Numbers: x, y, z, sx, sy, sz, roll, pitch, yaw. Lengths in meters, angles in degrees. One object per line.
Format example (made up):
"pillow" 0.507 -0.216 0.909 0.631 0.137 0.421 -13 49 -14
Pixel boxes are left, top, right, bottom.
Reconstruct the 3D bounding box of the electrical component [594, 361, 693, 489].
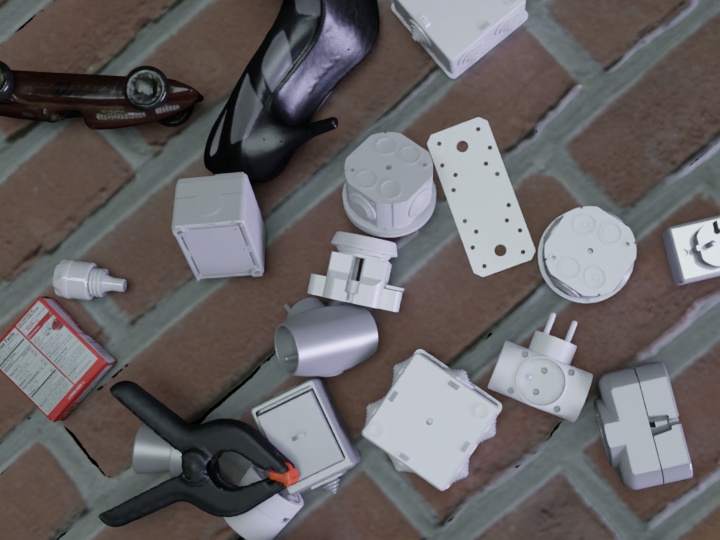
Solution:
"electrical component" 0.227 0.127 0.878 0.059 0.054 0.095 -14 84 5

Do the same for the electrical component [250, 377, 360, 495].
"electrical component" -0.043 0.145 0.904 0.062 0.061 0.096 -26 83 4

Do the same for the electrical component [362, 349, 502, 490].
"electrical component" 0.059 0.125 0.900 0.100 0.048 0.099 34 90 9

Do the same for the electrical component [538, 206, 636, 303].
"electrical component" 0.189 -0.013 0.895 0.080 0.051 0.080 -1 85 7

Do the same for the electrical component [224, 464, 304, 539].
"electrical component" -0.084 0.199 0.909 0.055 0.055 0.047 39 94 8

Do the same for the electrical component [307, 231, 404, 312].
"electrical component" 0.000 0.000 0.914 0.078 0.058 0.057 12 90 7

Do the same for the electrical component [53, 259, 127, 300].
"electrical component" -0.238 0.010 0.953 0.061 0.035 0.035 7 86 5

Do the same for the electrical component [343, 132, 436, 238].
"electrical component" 0.025 -0.072 0.909 0.080 0.051 0.080 -1 59 2

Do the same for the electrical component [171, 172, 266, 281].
"electrical component" -0.117 -0.035 0.920 0.062 0.096 0.061 -5 57 6

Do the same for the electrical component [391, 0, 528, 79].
"electrical component" 0.085 -0.229 0.927 0.100 0.048 0.099 -39 82 2

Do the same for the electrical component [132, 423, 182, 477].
"electrical component" -0.163 0.156 0.926 0.055 0.045 0.045 6 86 7

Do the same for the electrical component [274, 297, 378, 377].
"electrical component" -0.037 0.050 0.913 0.077 0.044 0.079 -11 38 -30

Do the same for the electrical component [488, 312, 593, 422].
"electrical component" 0.156 0.076 0.895 0.077 0.044 0.079 21 88 8

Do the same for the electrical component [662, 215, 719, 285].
"electrical component" 0.288 -0.020 0.871 0.066 0.077 0.047 -13 83 6
